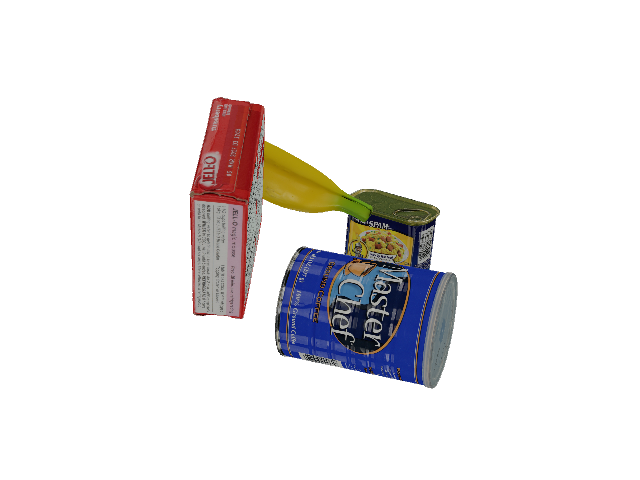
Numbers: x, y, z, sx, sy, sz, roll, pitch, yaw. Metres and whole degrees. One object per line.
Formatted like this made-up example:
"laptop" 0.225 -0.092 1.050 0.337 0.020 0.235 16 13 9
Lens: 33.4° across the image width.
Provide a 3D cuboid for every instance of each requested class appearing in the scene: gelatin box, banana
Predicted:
"gelatin box" -0.048 -0.016 0.546 0.030 0.073 0.089 6 -44 1
"banana" -0.040 -0.049 0.774 0.069 0.037 0.198 36 -3 -33

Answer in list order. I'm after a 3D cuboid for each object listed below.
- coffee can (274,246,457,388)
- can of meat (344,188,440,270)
"coffee can" 0.042 0.067 0.951 0.140 0.103 0.102 10 3 16
"can of meat" 0.076 -0.002 1.183 0.102 0.084 0.057 17 26 27
